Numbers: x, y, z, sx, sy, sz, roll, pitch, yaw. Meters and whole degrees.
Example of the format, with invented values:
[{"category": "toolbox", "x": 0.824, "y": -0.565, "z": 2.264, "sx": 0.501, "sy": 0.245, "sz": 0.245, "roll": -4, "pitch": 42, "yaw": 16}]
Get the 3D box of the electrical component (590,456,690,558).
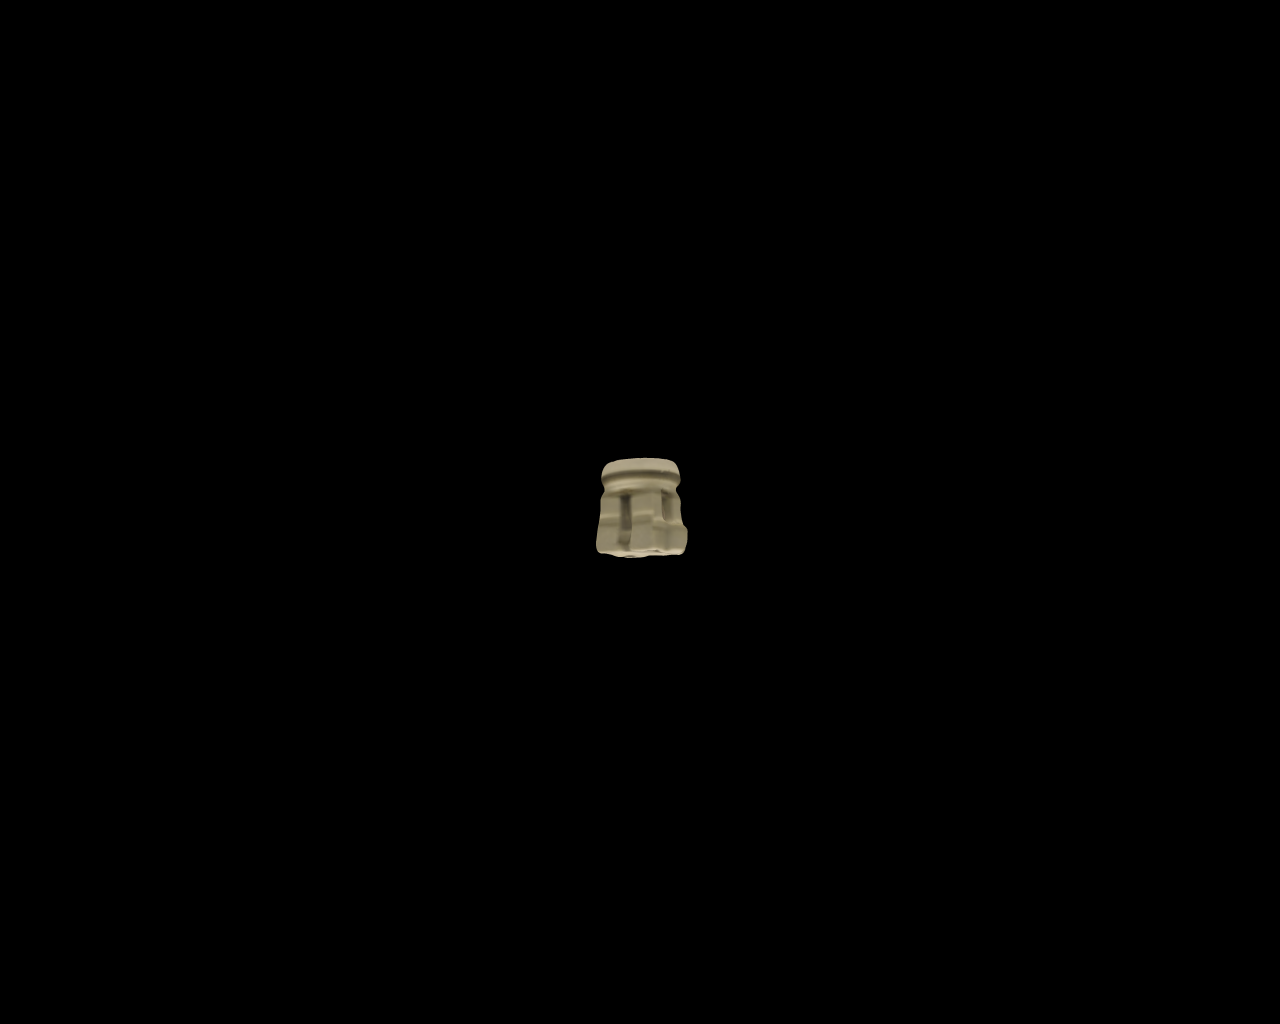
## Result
[{"category": "electrical component", "x": 0.001, "y": -0.003, "z": 0.650, "sx": 0.066, "sy": 0.055, "sz": 0.048, "roll": -5, "pitch": -10, "yaw": 32}]
